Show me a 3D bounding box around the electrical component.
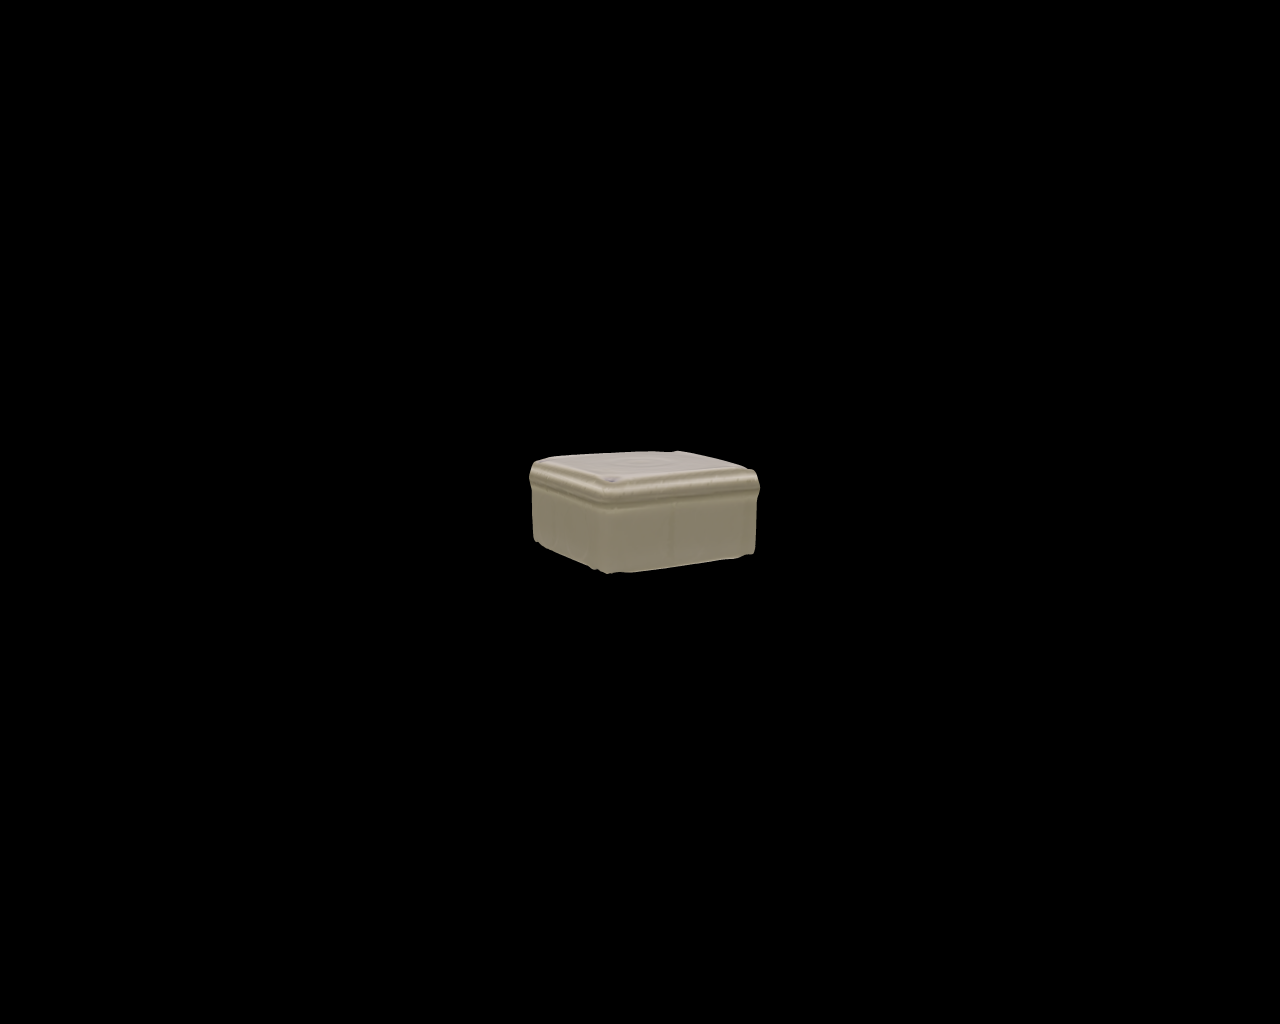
[{"bbox_3d":[0.001,-0.003,0.650,0.109,0.056,0.109,-5,12,-28],"label":"electrical component"}]
